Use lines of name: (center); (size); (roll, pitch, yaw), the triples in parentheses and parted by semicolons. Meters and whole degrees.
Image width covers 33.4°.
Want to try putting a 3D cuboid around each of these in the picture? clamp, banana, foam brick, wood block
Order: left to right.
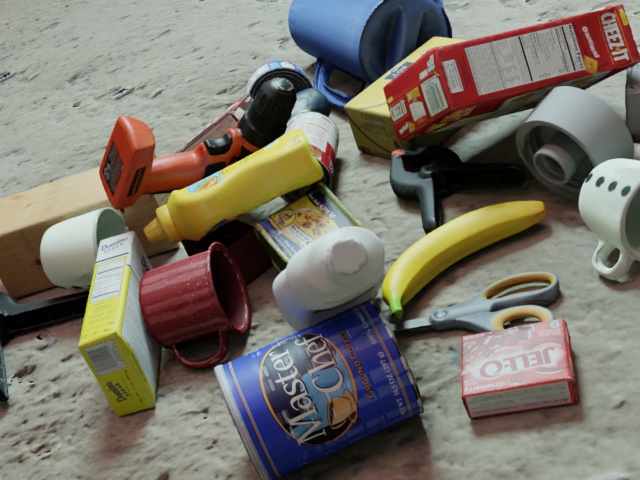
clamp: (-0.353, 0.102, 1.150); (0.210, 0.036, 0.164); (4, 37, 30)
wood block: (-0.273, -0.018, 1.233); (0.206, 0.091, 0.090); (-17, 32, 6)
foam brick: (-0.100, 0.012, 1.126); (0.053, 0.051, 0.078); (-39, 37, -26)
clamp: (0.134, -0.066, 1.118); (0.120, 0.039, 0.172); (-23, 32, -8)
banana: (0.125, 0.013, 1.011); (0.197, 0.037, 0.070); (-35, 42, -21)

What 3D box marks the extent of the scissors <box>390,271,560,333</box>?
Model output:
scissors: (0.119, 0.078, 0.936); (0.202, 0.016, 0.096); (-20, 32, 2)

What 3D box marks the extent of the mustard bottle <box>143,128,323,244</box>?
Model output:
mustard bottle: (-0.092, -0.048, 1.092); (0.191, 0.058, 0.096); (-27, 11, 1)

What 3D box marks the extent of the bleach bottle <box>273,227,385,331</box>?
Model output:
bleach bottle: (0.016, 0.027, 0.896); (0.102, 0.068, 0.251); (-27, -5, -9)

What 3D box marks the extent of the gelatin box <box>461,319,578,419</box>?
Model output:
gelatin box: (0.159, 0.103, 0.862); (0.089, 0.030, 0.073); (-12, 34, 15)

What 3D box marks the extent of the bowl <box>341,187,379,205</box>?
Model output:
bowl: (0.024, 0.002, 1.231); (0.055, 0.162, 0.162); (16, 40, 3)

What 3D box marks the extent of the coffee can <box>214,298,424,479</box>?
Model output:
coffee can: (-0.001, 0.121, 0.860); (0.140, 0.103, 0.103); (-24, 32, -5)

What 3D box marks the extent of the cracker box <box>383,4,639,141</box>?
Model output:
cracker box: (0.193, -0.172, 1.106); (0.213, 0.072, 0.164); (-16, -2, -15)

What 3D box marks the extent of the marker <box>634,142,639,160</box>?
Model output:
marker: (0.285, -0.100, 1.100); (0.020, 0.020, 0.121); (-38, 36, -25)

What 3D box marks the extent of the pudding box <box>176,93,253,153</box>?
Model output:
pudding box: (-0.128, -0.125, 1.304); (0.114, 0.039, 0.090); (-38, 10, 22)

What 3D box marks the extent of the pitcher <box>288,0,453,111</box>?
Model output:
pitcher: (0.048, -0.265, 1.396); (0.149, 0.145, 0.243); (-20, 26, -21)

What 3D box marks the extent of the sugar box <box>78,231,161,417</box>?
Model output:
sugar box: (-0.190, 0.078, 1.042); (0.048, 0.093, 0.176); (-17, 32, 4)

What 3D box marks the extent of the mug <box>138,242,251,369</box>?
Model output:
mug: (-0.120, 0.069, 1.033); (0.081, 0.093, 0.117); (-18, 68, 14)

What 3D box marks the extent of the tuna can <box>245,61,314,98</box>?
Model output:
tuna can: (-0.051, -0.183, 1.354); (0.086, 0.086, 0.034); (-21, 30, -1)

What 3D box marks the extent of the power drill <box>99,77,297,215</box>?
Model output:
power drill: (-0.126, -0.096, 1.121); (0.187, 0.185, 0.057); (-7, 54, -33)

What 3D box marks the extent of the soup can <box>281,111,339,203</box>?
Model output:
soup can: (-0.015, -0.094, 1.219); (0.068, 0.068, 0.102); (-11, 33, 15)

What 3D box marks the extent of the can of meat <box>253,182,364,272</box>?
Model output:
can of meat: (-0.007, 0.001, 1.071); (0.084, 0.057, 0.102); (-31, 48, -12)
